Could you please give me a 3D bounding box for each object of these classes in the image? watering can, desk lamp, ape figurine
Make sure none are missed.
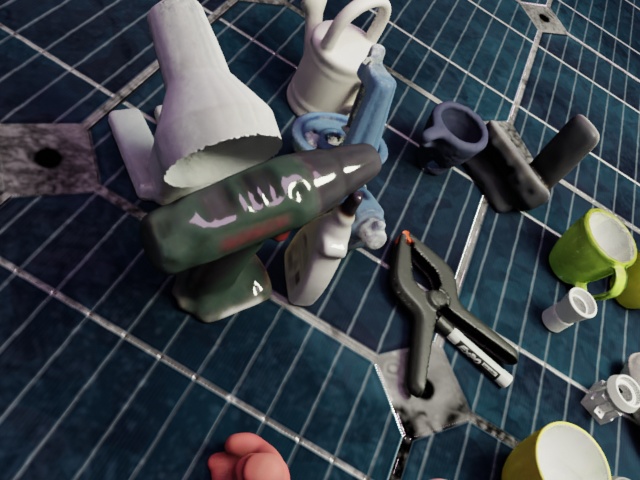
[{"bbox_3d":[0.025,-0.257,0.780,0.173,0.194,0.101,40,51,4],"label":"watering can"},{"bbox_3d":[-0.141,-0.125,0.601,0.118,0.213,0.203,-16,67,-32],"label":"desk lamp"},{"bbox_3d":[-0.057,0.207,0.500,0.076,0.092,0.078,22,52,-10],"label":"ape figurine"}]

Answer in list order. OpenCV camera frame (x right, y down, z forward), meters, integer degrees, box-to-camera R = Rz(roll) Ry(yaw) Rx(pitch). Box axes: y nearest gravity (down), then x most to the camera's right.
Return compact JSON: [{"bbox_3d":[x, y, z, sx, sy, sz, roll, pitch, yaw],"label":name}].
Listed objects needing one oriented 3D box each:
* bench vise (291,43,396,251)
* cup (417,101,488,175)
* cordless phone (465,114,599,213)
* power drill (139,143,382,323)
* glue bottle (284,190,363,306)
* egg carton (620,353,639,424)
[{"bbox_3d":[0.051,-0.101,0.672,0.122,0.219,0.207,-24,71,-35],"label":"bench vise"},{"bbox_3d":[0.174,-0.137,0.835,0.118,0.095,0.091,-20,69,-34],"label":"cup"},{"bbox_3d":[0.314,-0.139,0.845,0.094,0.185,0.147,-22,70,-34],"label":"cordless phone"},{"bbox_3d":[-0.066,-0.005,0.561,0.230,0.208,0.075,-21,69,-34],"label":"power drill"},{"bbox_3d":[0.006,0.002,0.613,0.037,0.173,0.078,7,56,-21],"label":"glue bottle"},{"bbox_3d":[0.462,0.220,0.752,0.107,0.069,0.150,7,56,-21],"label":"egg carton"}]
